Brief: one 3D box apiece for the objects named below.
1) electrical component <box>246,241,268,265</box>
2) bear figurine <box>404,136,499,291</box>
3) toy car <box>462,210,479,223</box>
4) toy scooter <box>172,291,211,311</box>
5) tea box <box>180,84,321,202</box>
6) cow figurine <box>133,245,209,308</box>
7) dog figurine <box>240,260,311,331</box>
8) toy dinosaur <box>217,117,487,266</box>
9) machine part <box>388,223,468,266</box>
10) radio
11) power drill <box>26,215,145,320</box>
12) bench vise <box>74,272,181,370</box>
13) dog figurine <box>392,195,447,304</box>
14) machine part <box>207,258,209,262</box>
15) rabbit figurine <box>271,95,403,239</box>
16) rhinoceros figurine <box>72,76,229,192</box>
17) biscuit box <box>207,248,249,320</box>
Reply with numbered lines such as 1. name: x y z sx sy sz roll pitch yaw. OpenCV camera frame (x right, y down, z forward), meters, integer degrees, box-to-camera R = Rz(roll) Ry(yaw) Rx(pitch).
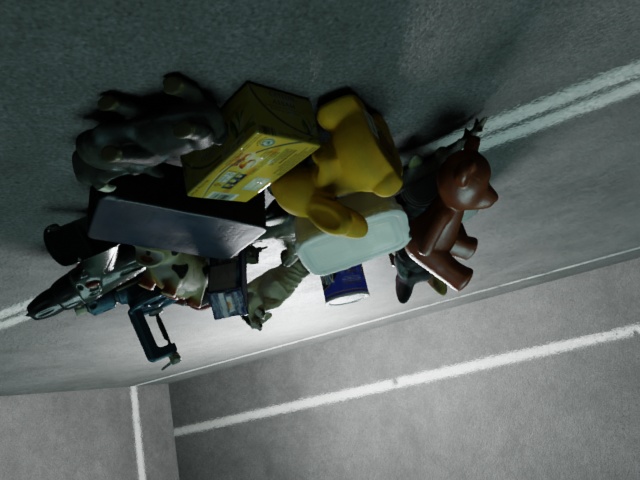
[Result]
1. electrical component: -0.152 0.024 1.110 0.078 0.045 0.102 -1 164 10
2. bear figurine: 0.210 -0.041 0.792 0.132 0.120 0.195 30 128 -1
3. toy car: 0.238 -0.050 1.117 0.202 0.056 0.073 -15 162 11
4. toy scooter: -0.292 0.123 1.237 0.184 0.075 0.135 6 167 23
5. tea box: -0.091 -0.113 0.671 0.098 0.068 0.170 4 156 -43
6. cow figurine: -0.242 0.030 0.889 0.086 0.127 0.194 12 163 17
7. dog figurine: -0.099 0.108 1.238 0.190 0.121 0.172 -34 178 -29
8. toy dinosaur: 0.038 -0.067 0.855 0.472 0.105 0.198 -24 157 7
9. machine part: 0.235 0.006 1.181 0.179 0.056 0.179 -20 -170 3
10. radio: -0.203 -0.040 0.761 0.229 0.073 0.131 12 150 -31
11. power drill: -0.380 0.044 0.869 0.232 0.086 0.207 -28 158 -23
12. bench vise: -0.350 0.141 1.051 0.223 0.240 0.129 -19 166 -36
13. dog figurine: 0.164 0.007 0.978 0.109 0.219 0.191 -10 162 4
14. machine part: -0.239 0.053 1.086 0.079 0.079 0.243 -17 162 14
15. rabbit figurine: 0.019 -0.078 0.703 0.173 0.162 0.122 -23 170 21
16. rhinoceros figurine: -0.199 -0.114 0.605 0.190 0.073 0.112 -18 173 12
17. biscuit box: -0.163 0.055 0.960 0.059 0.203 0.062 -10 120 -2
